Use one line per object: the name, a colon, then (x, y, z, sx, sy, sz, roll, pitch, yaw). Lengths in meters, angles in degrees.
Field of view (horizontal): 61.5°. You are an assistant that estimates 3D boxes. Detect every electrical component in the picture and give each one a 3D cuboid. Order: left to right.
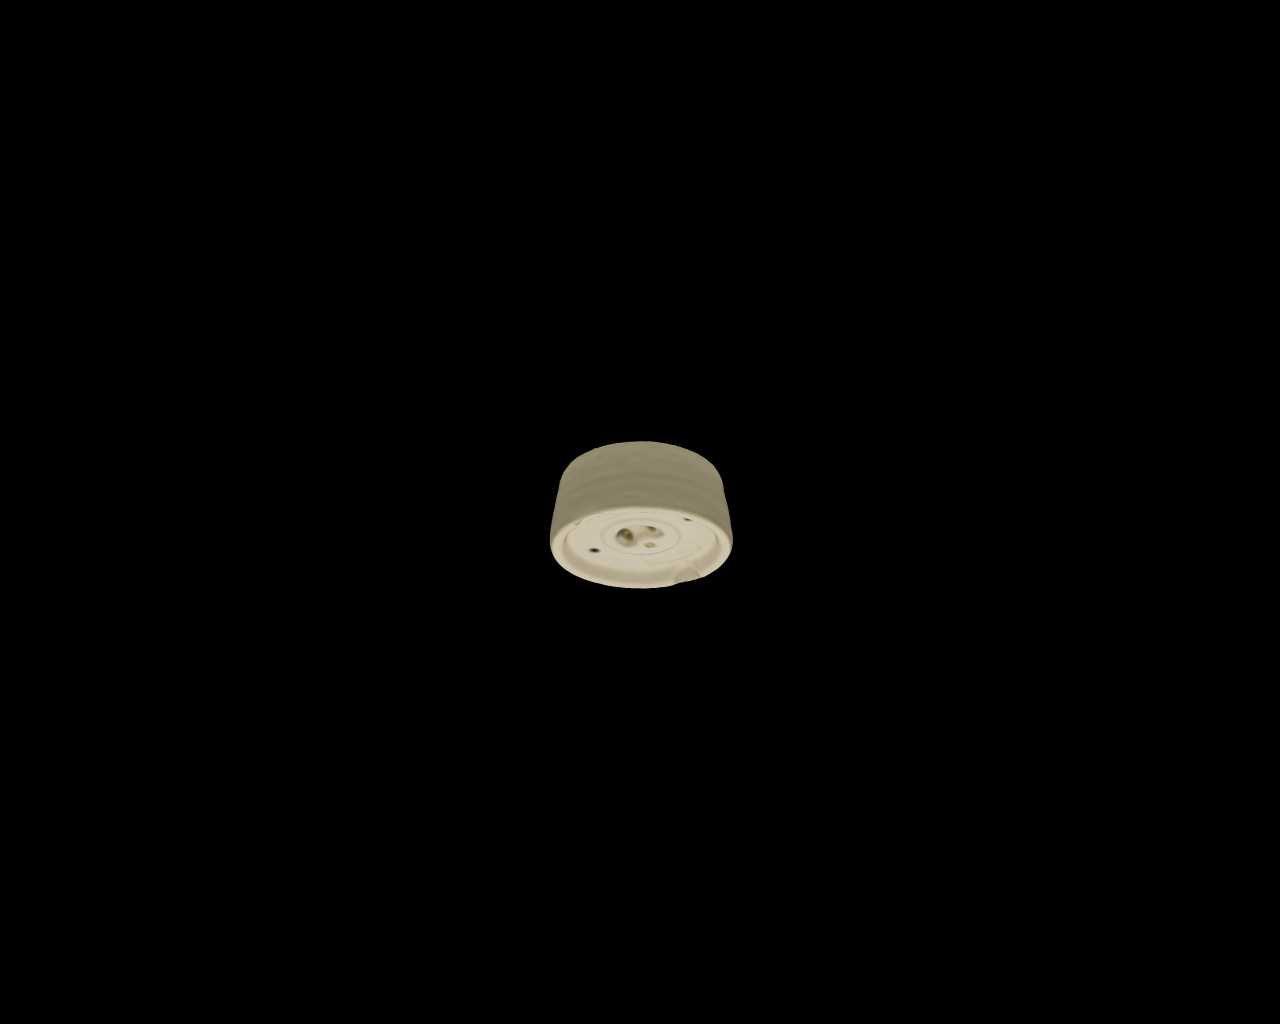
electrical component: (0.001, -0.003, 0.650, 0.108, 0.060, 0.108, 0, -29, 0)
